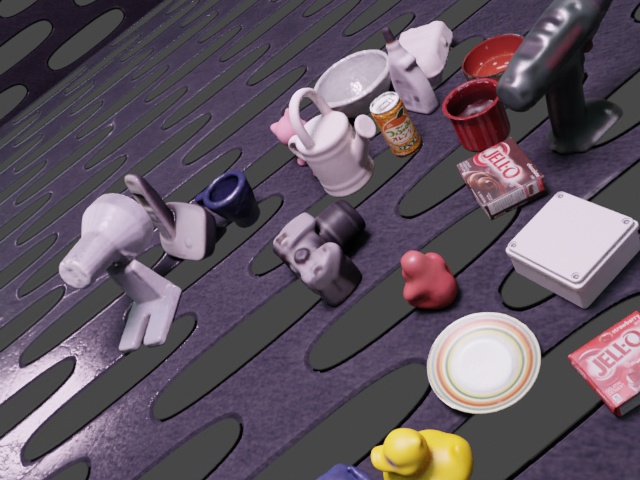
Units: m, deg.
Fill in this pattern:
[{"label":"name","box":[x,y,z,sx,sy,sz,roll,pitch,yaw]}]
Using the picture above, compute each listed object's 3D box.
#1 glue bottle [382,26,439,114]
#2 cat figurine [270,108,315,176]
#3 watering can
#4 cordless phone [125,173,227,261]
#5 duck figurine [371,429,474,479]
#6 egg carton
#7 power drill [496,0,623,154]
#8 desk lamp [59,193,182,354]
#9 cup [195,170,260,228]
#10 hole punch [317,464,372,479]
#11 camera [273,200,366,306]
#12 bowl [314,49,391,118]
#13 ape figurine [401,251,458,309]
[{"label":"glue bottle","box":[0.149,-0.300,1.006,0.037,0.174,0.077,-46,41,-11]},{"label":"cat figurine","box":[-0.035,-0.193,1.082,0.067,0.118,0.127,-44,40,-8]},{"label":"watering can","box":[0.016,-0.174,0.966,0.172,0.195,0.101,-18,44,22]},{"label":"cordless phone","box":[-0.278,-0.048,1.067,0.147,0.186,0.094,6,56,39]},{"label":"duck figurine","box":[0.104,0.229,0.604,0.104,0.086,0.077,-20,43,20]},{"label":"egg carton","box":[0.199,-0.356,1.105,0.107,0.070,0.150,-7,49,31]},{"label":"power drill","box":[0.342,-0.232,0.774,0.230,0.209,0.075,-44,40,-8]},{"label":"desk lamp","box":[-0.342,0.053,0.995,0.117,0.214,0.203,-17,44,22]},{"label":"cup","box":[-0.167,-0.065,1.073,0.117,0.095,0.091,-13,46,26]},{"label":"hole punch","box":[0.024,0.293,0.598,0.101,0.091,0.108,-49,41,-13]},{"label":"camera","box":[0.008,0.003,0.877,0.137,0.101,0.142,-43,40,-7]},{"label":"bowl","box":[0.074,-0.296,1.134,0.167,0.075,0.167,-20,43,20]},{"label":"ape figurine","box":[0.136,0.046,0.751,0.078,0.092,0.076,-43,40,-6]}]
